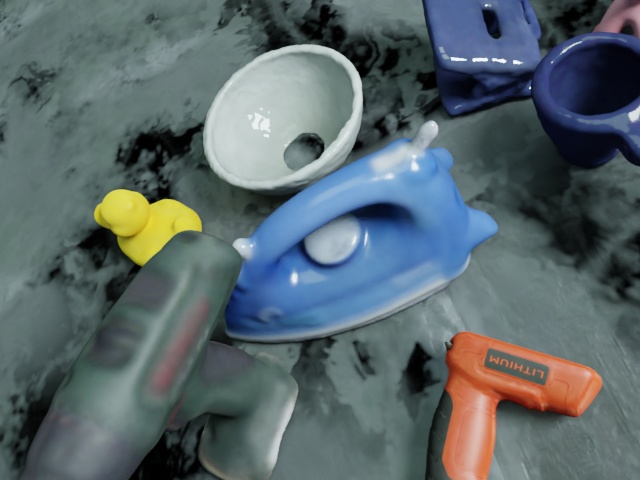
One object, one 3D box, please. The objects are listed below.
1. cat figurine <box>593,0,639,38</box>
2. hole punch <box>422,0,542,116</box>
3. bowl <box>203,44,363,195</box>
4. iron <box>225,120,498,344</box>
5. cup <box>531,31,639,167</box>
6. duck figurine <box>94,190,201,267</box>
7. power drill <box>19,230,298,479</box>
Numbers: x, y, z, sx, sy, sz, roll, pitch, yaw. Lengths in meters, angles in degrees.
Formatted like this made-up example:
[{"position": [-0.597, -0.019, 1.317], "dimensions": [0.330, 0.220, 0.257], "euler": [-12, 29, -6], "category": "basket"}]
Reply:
[{"position": [0.287, -0.244, 0.488], "dimensions": [0.067, 0.118, 0.128], "euler": [24, 76, 30], "category": "cat figurine"}, {"position": [0.151, -0.188, 0.531], "dimensions": [0.101, 0.091, 0.108], "euler": [-13, 61, 16], "category": "hole punch"}, {"position": [-0.028, -0.109, 0.575], "dimensions": [0.167, 0.075, 0.167], "euler": [-9, 62, 18], "category": "bowl"}, {"position": [0.004, 0.002, 0.467], "dimensions": [0.258, 0.142, 0.118], "euler": [-29, 58, 7], "category": "iron"}, {"position": [0.223, -0.091, 0.452], "dimensions": [0.091, 0.095, 0.117], "euler": [-25, 58, 9], "category": "cup"}, {"position": [-0.181, -0.019, 0.586], "dimensions": [0.104, 0.086, 0.077], "euler": [3, 67, 24], "category": "duck figurine"}, {"position": [-0.098, 0.120, 0.411], "dimensions": [0.075, 0.209, 0.230], "euler": [8, 69, 26], "category": "power drill"}]
